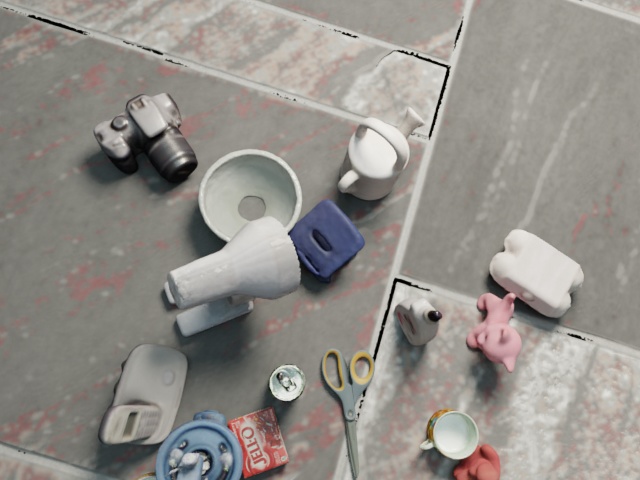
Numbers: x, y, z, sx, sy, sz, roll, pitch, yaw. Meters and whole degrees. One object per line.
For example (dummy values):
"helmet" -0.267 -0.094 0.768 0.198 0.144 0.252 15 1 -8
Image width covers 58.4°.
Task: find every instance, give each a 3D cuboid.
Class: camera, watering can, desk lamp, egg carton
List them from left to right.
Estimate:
"camera" -0.278 -0.159 0.948 0.143 0.101 0.137 -35 82 -11
"desk lamp" -0.137 0.061 0.853 0.203 0.213 0.118 -23 80 -10
"watering can" 0.097 -0.146 0.931 0.101 0.194 0.173 24 76 1
"egg carton" 0.366 0.058 0.973 0.150 0.069 0.107 33 77 3

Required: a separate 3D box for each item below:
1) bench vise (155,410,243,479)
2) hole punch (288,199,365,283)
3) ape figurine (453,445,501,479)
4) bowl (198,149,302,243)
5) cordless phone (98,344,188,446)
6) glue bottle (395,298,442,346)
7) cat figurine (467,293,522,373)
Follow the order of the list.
"bench vise" -0.160 0.347 0.783 0.121 0.219 0.207 -12 78 -7
"hole punch" 0.009 0.003 0.942 0.101 0.091 0.108 -39 83 -12
"ape figurine" 0.249 0.358 0.883 0.078 0.092 0.076 -18 79 -9
"bowl" -0.114 -0.061 0.954 0.167 0.074 0.167 1 77 -5
"cordless phone" -0.257 0.222 0.820 0.094 0.185 0.148 10 76 -2
"glue bottle" 0.159 0.122 0.886 0.037 0.173 0.078 -27 81 -10
"cat figurine" 0.290 0.145 0.921 0.067 0.117 0.128 18 76 0
